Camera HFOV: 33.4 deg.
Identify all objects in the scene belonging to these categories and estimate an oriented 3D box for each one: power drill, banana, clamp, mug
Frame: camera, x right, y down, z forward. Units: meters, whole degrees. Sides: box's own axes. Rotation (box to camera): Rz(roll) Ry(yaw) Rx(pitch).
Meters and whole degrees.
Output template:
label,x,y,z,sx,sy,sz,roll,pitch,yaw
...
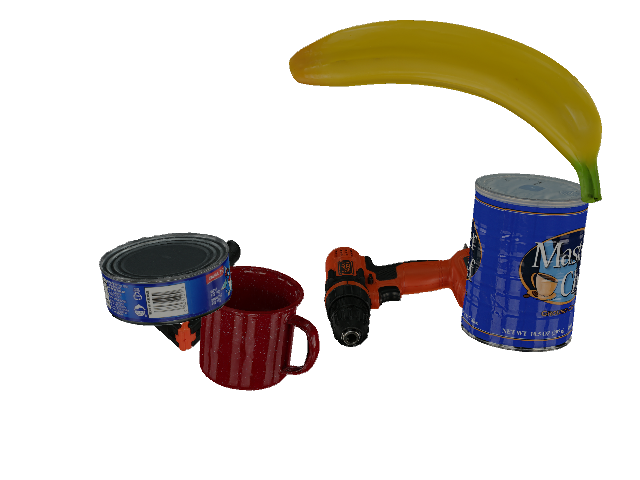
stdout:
label,x,y,z,sx,sy,sz,roll,pitch,yaw
power drill,0.097,0.060,1.221,0.187,0.057,0.184,-1,28,-1
banana,0.081,-0.091,0.615,0.198,0.069,0.037,24,-12,11
clamp,-0.135,0.051,1.152,0.120,0.039,0.171,-14,39,-7
mug,-0.054,0.081,0.937,0.117,0.081,0.093,16,25,21

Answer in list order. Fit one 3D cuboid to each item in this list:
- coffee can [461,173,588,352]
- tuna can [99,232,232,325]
label,x,y,z,sx,sy,sz,roll,pitch,yaw
coffee can,0.186,0.018,0.976,0.103,0.140,0.103,3,16,-1
tuna can,-0.102,0.025,0.710,0.086,0.034,0.086,-4,20,1
